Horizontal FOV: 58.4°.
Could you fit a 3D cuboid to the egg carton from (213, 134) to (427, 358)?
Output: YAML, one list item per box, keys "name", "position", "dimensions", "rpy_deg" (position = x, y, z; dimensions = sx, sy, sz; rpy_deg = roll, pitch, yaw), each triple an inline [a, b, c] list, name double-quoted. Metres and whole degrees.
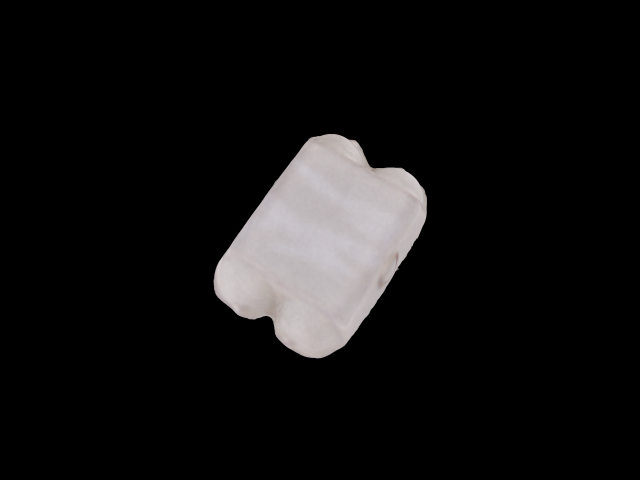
- name: "egg carton"
  position: [0.004, 0.001, 0.400]
  dimensions: [0.107, 0.069, 0.150]
  rpy_deg: [30, 75, 10]
